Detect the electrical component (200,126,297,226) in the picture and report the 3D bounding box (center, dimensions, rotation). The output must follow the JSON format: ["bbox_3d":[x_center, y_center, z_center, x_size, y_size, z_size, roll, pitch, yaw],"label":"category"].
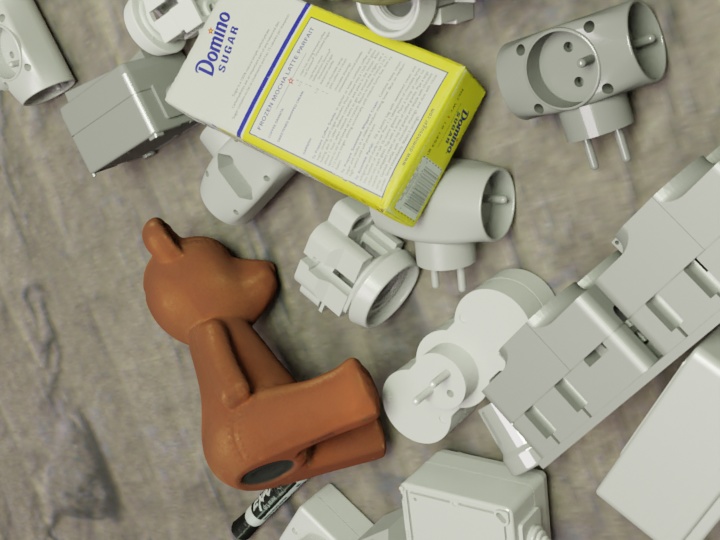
[{"bbox_3d":[-0.080,-0.082,0.720,0.079,0.043,0.077,53,131,6],"label":"electrical component"}]

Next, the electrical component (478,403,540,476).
[{"bbox_3d":[0.100,0.098,0.668,0.040,0.040,0.046,-39,79,41],"label":"electrical component"}]

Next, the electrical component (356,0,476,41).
[{"bbox_3d":[0.030,-0.154,0.597,0.066,0.055,0.048,11,116,33],"label":"electrical component"}]

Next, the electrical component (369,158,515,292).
[{"bbox_3d":[0.051,-0.025,0.647,0.077,0.043,0.079,7,114,35],"label":"electrical component"}]

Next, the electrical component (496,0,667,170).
[{"bbox_3d":[0.120,-0.092,0.564,0.077,0.044,0.079,-12,102,40],"label":"electrical component"}]

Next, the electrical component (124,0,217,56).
[{"bbox_3d":[-0.123,-0.173,0.711,0.055,0.048,0.066,-24,95,34],"label":"electrical component"}]

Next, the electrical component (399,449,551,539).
[{"bbox_3d":[0.083,0.159,0.693,0.096,0.061,0.061,6,113,35],"label":"electrical component"}]

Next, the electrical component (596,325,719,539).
[{"bbox_3d":[0.186,0.074,0.547,0.056,0.109,0.108,38,128,21],"label":"electrical component"}]

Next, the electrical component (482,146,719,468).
[{"bbox_3d":[0.151,0.009,0.544,0.060,0.105,0.186,48,130,12],"label":"electrical component"}]

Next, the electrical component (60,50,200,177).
[{"bbox_3d":[-0.153,-0.115,0.749,0.096,0.062,0.061,-22,95,40],"label":"electrical component"}]

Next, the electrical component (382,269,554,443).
[{"bbox_3d":[0.057,0.061,0.660,0.052,0.074,0.138,48,130,10],"label":"electrical component"}]

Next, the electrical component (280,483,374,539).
[{"bbox_3d":[-0.029,0.209,0.788,0.066,0.077,0.047,41,129,15],"label":"electrical component"}]

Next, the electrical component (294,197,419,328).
[{"bbox_3d":[0.000,0.000,0.687,0.057,0.058,0.078,39,128,20],"label":"electrical component"}]

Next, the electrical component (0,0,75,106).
[{"bbox_3d":[-0.265,-0.162,0.823,0.079,0.044,0.077,-24,94,41],"label":"electrical component"}]
